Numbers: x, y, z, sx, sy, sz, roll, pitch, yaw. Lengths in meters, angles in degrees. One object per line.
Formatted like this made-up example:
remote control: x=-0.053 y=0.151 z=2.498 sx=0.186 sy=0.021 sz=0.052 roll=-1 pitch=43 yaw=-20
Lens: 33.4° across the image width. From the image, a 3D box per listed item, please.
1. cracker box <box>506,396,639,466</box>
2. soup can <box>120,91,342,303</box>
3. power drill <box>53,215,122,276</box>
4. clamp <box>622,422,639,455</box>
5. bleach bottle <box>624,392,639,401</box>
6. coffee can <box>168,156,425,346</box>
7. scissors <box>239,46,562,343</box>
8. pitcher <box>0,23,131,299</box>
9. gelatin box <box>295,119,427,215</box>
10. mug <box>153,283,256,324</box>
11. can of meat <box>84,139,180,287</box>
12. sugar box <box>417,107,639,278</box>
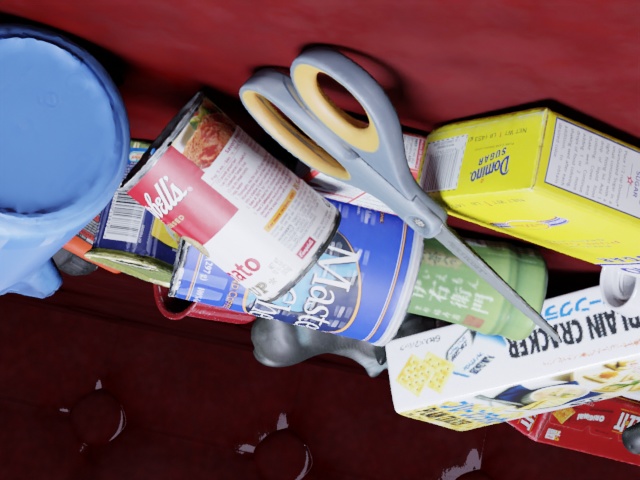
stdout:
cracker box: x=0.238 y=0.157 z=1.162 sx=0.164 sy=0.072 sz=0.214 roll=18 pitch=-173 yaw=-31
soup can: x=-0.047 y=-0.022 z=0.578 sx=0.102 sy=0.068 sz=0.069 roll=40 pitch=162 yaw=-14
power drill: x=-0.219 y=-0.016 z=0.857 sx=0.184 sy=0.057 sz=0.188 roll=34 pitch=161 yaw=-37
clamp: x=0.364 y=0.108 z=0.876 sx=0.210 sy=0.164 sz=0.036 roll=-28 pitch=98 yaw=50
bleach bottle: x=0.430 y=0.147 z=1.070 sx=0.250 sy=0.068 sz=0.103 roll=11 pitch=173 yaw=-8
coffee can: x=-0.016 y=0.002 z=0.675 sx=0.140 sy=0.103 sz=0.103 roll=14 pitch=170 yaw=-9
scissors: x=0.049 y=-0.023 z=0.499 sx=0.202 sy=0.016 sz=0.096 roll=35 pitch=157 yaw=2
pitcher: x=-0.198 y=-0.045 z=0.608 sx=0.149 sy=0.145 sz=0.243 roll=3 pitch=171 yaw=-25
gelatin box: x=0.030 y=-0.040 z=0.595 sx=0.073 sy=0.030 sz=0.089 roll=13 pitch=171 yaw=-11
mug: x=-0.102 y=0.027 z=0.999 sx=0.081 sy=0.093 sz=0.117 roll=13 pitch=-159 yaw=-38
can of meat: x=-0.108 y=-0.015 z=0.744 sx=0.058 sy=0.084 sz=0.102 roll=7 pitch=169 yaw=29
sugar box: x=0.145 y=-0.016 z=0.545 sx=0.176 sy=0.048 sz=0.093 roll=19 pitch=169 yaw=-28
